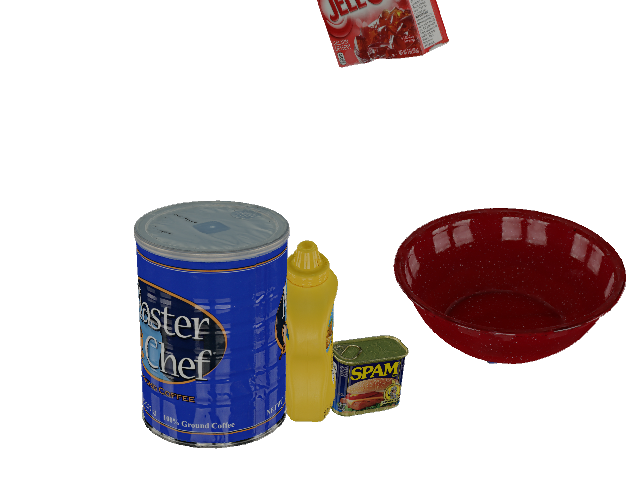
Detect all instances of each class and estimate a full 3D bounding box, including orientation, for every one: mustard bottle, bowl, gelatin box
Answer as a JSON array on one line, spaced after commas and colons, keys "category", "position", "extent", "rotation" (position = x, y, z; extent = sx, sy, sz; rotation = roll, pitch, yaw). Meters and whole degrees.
[{"category": "mustard bottle", "position": [-0.012, 0.080, 1.036], "extent": [0.058, 0.192, 0.096], "rotation": [2, 38, 1]}, {"category": "bowl", "position": [0.133, 0.039, 0.765], "extent": [0.162, 0.055, 0.162], "rotation": [-2, 32, 1]}, {"category": "gelatin box", "position": [0.036, -0.157, 0.707], "extent": [0.030, 0.073, 0.089], "rotation": [-32, 21, -32]}]

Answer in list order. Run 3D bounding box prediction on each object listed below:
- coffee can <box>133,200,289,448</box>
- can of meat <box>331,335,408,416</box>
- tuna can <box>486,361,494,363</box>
[{"category": "coffee can", "position": [-0.073, 0.055, 0.728], "extent": [0.103, 0.140, 0.103], "rotation": [1, 20, -1]}, {"category": "can of meat", "position": [0.060, 0.178, 1.401], "extent": [0.102, 0.084, 0.057], "rotation": [-5, 25, -22]}, {"category": "tuna can", "position": [0.214, 0.105, 1.286], "extent": [0.034, 0.086, 0.086], "rotation": [-8, -3, 21]}]
